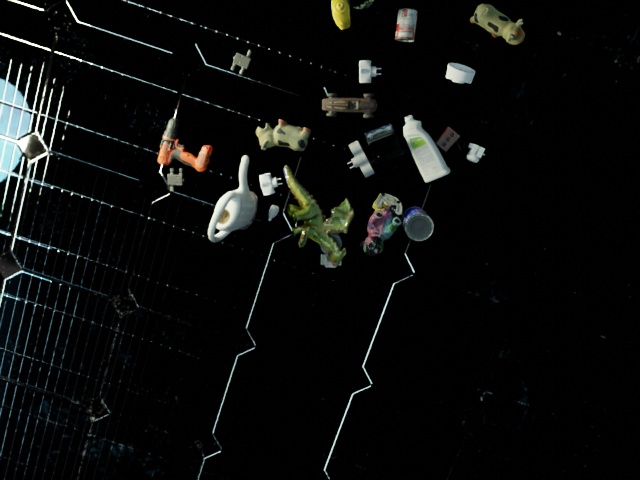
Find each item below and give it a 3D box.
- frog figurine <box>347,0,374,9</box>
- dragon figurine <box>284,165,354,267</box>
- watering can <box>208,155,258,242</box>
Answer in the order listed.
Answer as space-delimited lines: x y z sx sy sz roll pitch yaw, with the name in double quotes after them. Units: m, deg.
0.147 -0.893 1.798 0.137 0.120 0.162 13 66 8 "frog figurine"
0.006 -0.098 1.943 0.243 0.121 0.412 -8 85 -11 "dragon figurine"
-0.297 -0.144 1.886 0.104 0.225 0.345 31 102 14 "watering can"
